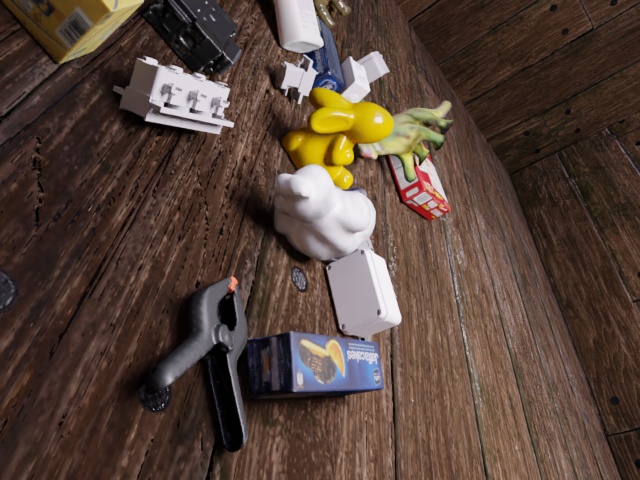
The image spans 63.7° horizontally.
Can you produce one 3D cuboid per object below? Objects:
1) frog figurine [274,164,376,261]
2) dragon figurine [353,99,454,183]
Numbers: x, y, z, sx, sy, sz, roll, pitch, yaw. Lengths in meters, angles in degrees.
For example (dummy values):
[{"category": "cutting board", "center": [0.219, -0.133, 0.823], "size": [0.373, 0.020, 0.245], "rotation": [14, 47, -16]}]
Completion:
[{"category": "frog figurine", "center": [0.002, -0.035, 0.693], "size": [0.137, 0.123, 0.159], "rotation": [4, -5, 12]}, {"category": "dragon figurine", "center": [0.171, -0.280, 1.200], "size": [0.243, 0.119, 0.420], "rotation": [31, 43, -1]}]
